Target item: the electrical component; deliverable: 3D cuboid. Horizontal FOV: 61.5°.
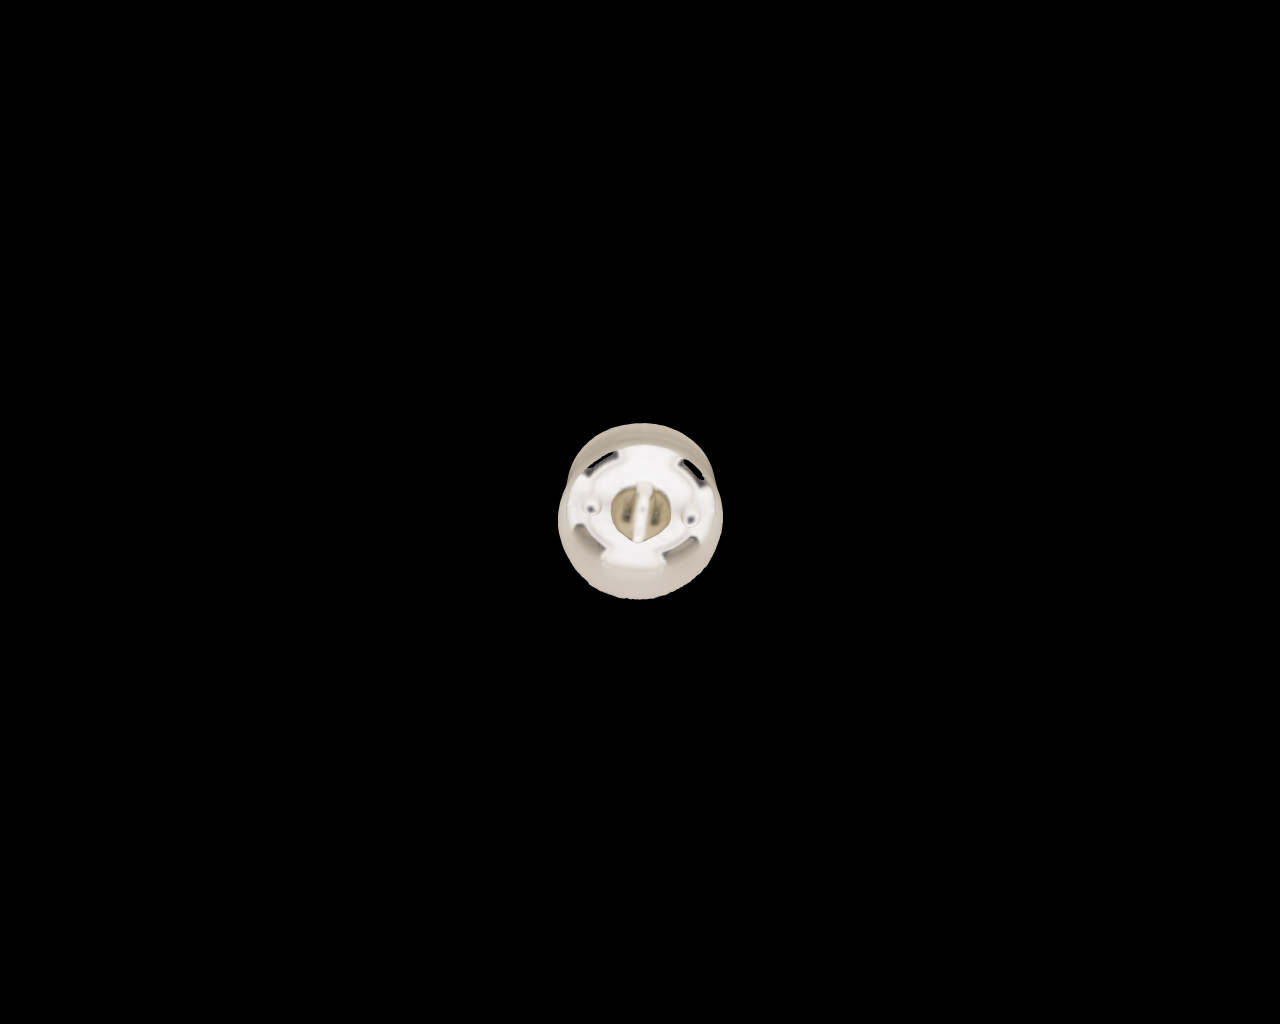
[{"bbox_3d":[0.001,-0.003,0.650,0.099,0.099,0.064,0,35,0],"label":"electrical component"}]
